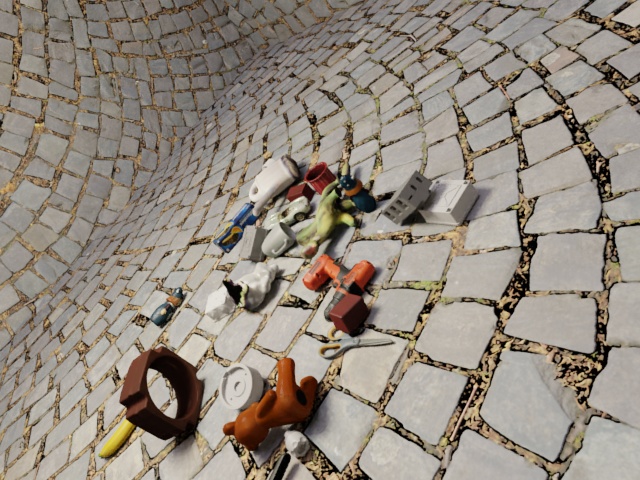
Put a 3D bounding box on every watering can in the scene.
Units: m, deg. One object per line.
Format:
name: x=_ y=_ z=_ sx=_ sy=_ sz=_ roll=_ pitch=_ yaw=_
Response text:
watering can: x=-0.172 y=-0.209 z=1.928 sx=0.223 sy=0.102 sz=0.354 roll=-36 pitch=25 yaw=10

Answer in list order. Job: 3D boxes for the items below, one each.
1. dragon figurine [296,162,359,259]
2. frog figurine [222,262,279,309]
dragon figurine: x=0.005 y=-0.080 z=1.594 sx=0.240 sy=0.121 sz=0.419 roll=-37 pitch=21 yaw=25
frog figurine: x=-0.193 y=0.136 z=1.561 sx=0.161 sy=0.123 sz=0.136 roll=-20 pitch=0 yaw=-42
